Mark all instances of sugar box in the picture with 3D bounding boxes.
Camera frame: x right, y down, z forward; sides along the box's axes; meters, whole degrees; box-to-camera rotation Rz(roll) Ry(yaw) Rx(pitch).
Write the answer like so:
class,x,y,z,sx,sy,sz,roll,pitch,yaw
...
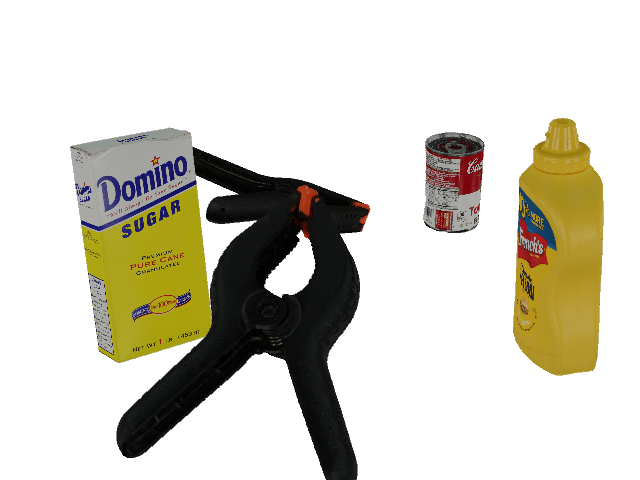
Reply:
class,x,y,z,sx,sy,sz,roll,pitch,yaw
sugar box,-0.144,0.002,0.875,0.093,0.176,0.048,-16,21,-33

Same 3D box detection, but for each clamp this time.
class,x,y,z,sx,sy,sz,roll,pitch,yaw
clamp,-0.017,0.052,0.547,0.120,0.171,0.039,20,-26,11
clamp,-0.043,-0.038,1.073,0.209,0.036,0.165,14,20,-20

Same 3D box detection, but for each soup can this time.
class,x,y,z,sx,sy,sz,roll,pitch,yaw
soup can,0.156,-0.068,1.257,0.068,0.102,0.068,0,26,0

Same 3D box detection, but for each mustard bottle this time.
class,x,y,z,sx,sy,sz,roll,pitch,yaw
mustard bottle,0.181,0.000,0.813,0.058,0.192,0.096,-6,26,-6
